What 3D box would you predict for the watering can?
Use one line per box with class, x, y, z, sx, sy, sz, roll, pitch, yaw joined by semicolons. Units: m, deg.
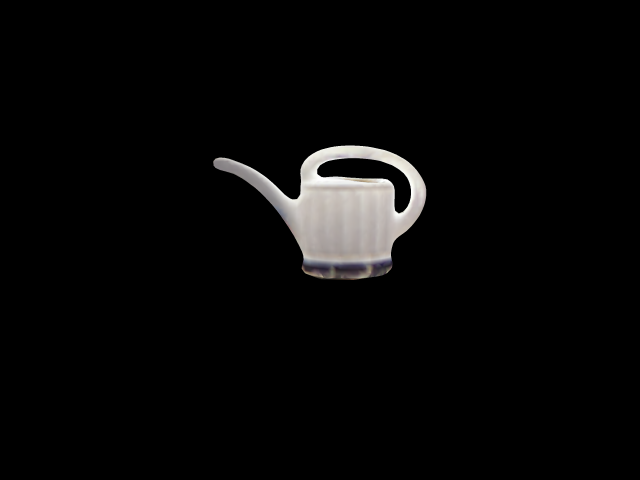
watering can;0.003;-0.043;0.850;0.348;0.223;0.104;-1;7;-4
